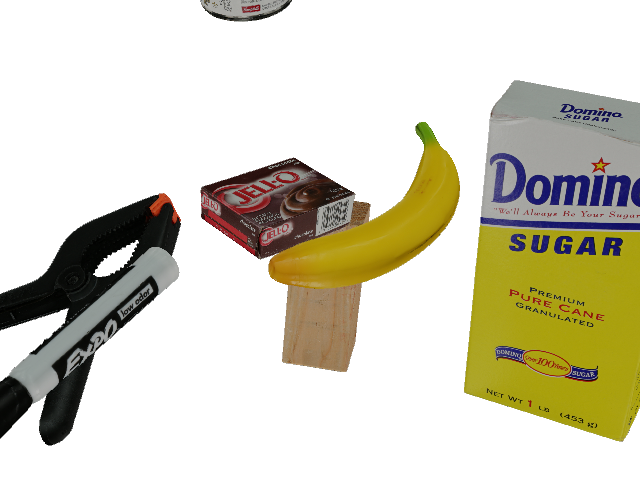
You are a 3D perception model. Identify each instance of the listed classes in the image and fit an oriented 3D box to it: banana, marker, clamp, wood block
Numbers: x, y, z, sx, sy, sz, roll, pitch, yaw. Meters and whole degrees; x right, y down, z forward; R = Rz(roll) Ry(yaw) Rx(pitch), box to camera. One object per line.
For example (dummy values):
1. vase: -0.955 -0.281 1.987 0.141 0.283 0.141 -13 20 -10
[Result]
1. banana: 0.046 -0.013 0.751 0.070 0.037 0.197 31 48 19
2. marker: -0.105 0.044 0.456 0.020 0.020 0.121 0 34 42
3. clamp: -0.193 0.040 0.818 0.165 0.209 0.036 22 -29 29
4. wood block: 0.007 0.055 1.396 0.090 0.206 0.090 8 23 6

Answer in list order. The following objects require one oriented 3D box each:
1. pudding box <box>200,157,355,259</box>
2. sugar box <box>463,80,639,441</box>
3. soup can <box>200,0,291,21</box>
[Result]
1. pudding box: -0.039 -0.032 0.973 0.113 0.039 0.090 -19 39 -37
2. sugar box: 0.128 0.013 0.545 0.093 0.176 0.048 14 37 23
3. soup can: -0.053 -0.207 0.710 0.068 0.102 0.068 -2 42 2
